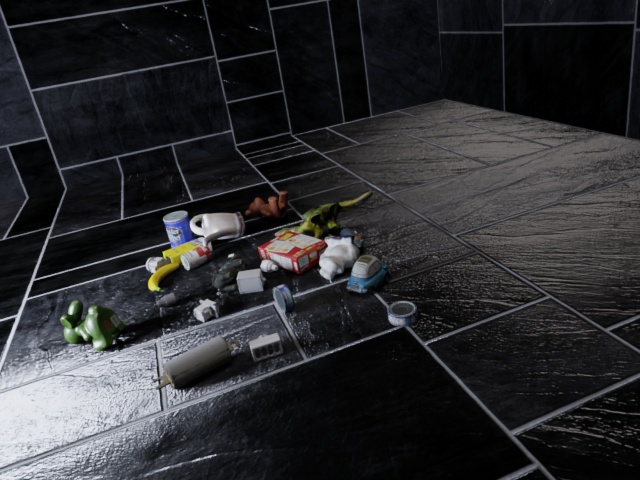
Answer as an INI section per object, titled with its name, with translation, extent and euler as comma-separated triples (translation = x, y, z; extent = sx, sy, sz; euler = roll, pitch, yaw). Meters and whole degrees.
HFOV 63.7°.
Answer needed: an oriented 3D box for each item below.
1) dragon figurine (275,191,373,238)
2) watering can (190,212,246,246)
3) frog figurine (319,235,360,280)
[dragon figurine]
translation = 0.006, -0.106, 2.100
extent = 0.413, 0.120, 0.245
euler = -31, 25, -13
[watering can]
translation = -0.413, -0.044, 2.125
extent = 0.225, 0.102, 0.352
euler = -3, 21, -21
[frog figurine]
translation = 0.065, 0.072, 1.793
extent = 0.137, 0.120, 0.163
euler = 6, 63, 13
